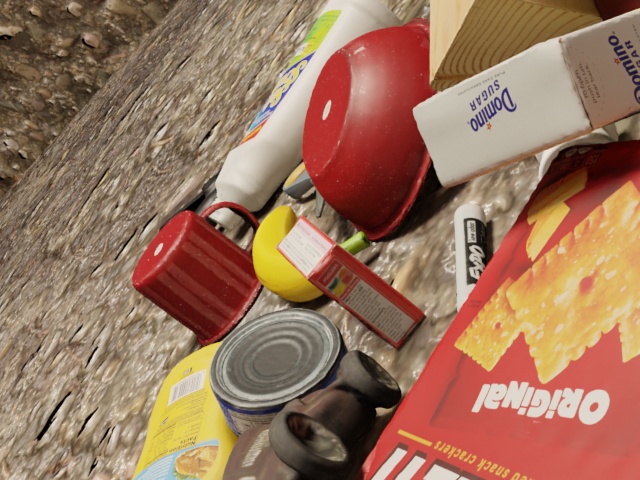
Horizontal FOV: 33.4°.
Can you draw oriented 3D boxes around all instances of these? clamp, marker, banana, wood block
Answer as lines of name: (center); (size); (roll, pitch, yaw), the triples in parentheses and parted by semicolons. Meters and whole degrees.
clamp: (-0.109, -0.045, 1.110); (0.171, 0.039, 0.120); (-47, 25, -5)
marker: (0.084, 0.020, 0.594); (0.020, 0.020, 0.121); (-40, 22, 29)
banana: (-0.019, 0.012, 0.821); (0.069, 0.037, 0.198); (-35, 18, -11)
wood block: (0.123, -0.193, 0.663); (0.090, 0.090, 0.206); (116, 160, -58)

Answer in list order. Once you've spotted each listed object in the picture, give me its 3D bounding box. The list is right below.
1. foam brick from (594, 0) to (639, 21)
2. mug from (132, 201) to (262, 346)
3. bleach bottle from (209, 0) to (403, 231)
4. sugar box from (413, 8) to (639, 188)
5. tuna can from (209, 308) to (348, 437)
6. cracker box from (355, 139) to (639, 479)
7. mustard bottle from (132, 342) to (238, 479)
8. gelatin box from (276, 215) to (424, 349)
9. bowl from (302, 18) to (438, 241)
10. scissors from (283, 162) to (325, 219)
foam brick: (0.185, -0.149, 0.556); (0.078, 0.051, 0.053); (-17, -1, -7)
mug: (-0.097, 0.020, 0.903); (0.117, 0.081, 0.093); (-54, 19, -7)
bleach bottle: (-0.023, -0.118, 1.018); (0.251, 0.068, 0.103); (-56, 20, -6)
sugar box: (0.136, -0.078, 0.486); (0.175, 0.048, 0.094); (-20, 0, -35)
tuna can: (-0.023, 0.081, 0.643); (0.086, 0.033, 0.086); (-13, 36, 10)
cracker box: (0.104, 0.060, 0.400); (0.213, 0.072, 0.164); (-56, 19, -12)
mustard bottle: (-0.080, 0.151, 0.666); (0.096, 0.058, 0.191); (-29, 28, 27)
gelatin box: (0.016, 0.025, 0.657); (0.030, 0.073, 0.089); (-51, 19, 0)
bowl: (0.029, -0.084, 0.754); (0.162, 0.055, 0.162); (-168, 90, -71)
scissors: (-0.009, -0.043, 0.890); (0.096, 0.016, 0.201); (-43, 14, 31)
